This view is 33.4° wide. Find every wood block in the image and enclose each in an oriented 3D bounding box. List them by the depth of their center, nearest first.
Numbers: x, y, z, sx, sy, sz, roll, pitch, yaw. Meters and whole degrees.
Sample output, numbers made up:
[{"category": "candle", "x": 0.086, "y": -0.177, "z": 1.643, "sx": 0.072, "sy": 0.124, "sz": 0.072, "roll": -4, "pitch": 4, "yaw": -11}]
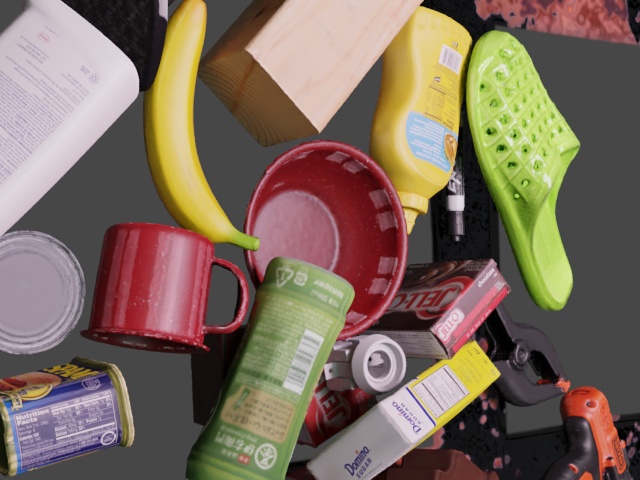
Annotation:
[{"category": "wood block", "x": 0.005, "y": -0.183, "z": 0.868, "sx": 0.090, "sy": 0.091, "sz": 0.206, "roll": 47, "pitch": 65, "yaw": -22}]

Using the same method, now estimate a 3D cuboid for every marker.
[{"category": "marker", "x": 0.124, "y": -0.059, "z": 0.987, "sx": 0.020, "sy": 0.020, "sz": 0.121, "roll": 1, "pitch": 88, "yaw": -34}]

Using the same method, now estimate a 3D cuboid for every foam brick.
[{"category": "foam brick", "x": -0.066, "y": 0.105, "z": 0.831, "sx": 0.051, "sy": 0.053, "sz": 0.078, "roll": -2, "pitch": 90, "yaw": -34}]

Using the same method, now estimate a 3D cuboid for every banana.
[{"category": "banana", "x": -0.099, "y": -0.081, "z": 0.804, "sx": 0.069, "sy": 0.037, "sz": 0.198, "roll": -13, "pitch": 91, "yaw": -3}]

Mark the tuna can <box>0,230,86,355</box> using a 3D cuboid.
[{"category": "tuna can", "x": -0.211, "y": 0.037, "z": 0.747, "sx": 0.085, "sy": 0.034, "sz": 0.086, "roll": 2, "pitch": 87, "yaw": -34}]

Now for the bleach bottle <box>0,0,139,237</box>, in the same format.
[{"category": "bleach bottle", "x": -0.238, "y": -0.049, "z": 0.710, "sx": 0.102, "sy": 0.068, "sz": 0.250, "roll": 39, "pitch": 71, "yaw": 5}]

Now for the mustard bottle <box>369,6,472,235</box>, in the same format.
[{"category": "mustard bottle", "x": 0.085, "y": -0.099, "z": 0.936, "sx": 0.096, "sy": 0.058, "sz": 0.191, "roll": 19, "pitch": 77, "yaw": -50}]

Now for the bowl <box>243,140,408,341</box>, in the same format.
[{"category": "bowl", "x": -0.006, "y": 0.001, "z": 0.874, "sx": 0.161, "sy": 0.055, "sz": 0.162, "roll": 2, "pitch": 87, "yaw": -34}]

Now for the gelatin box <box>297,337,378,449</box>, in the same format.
[{"category": "gelatin box", "x": 0.002, "y": 0.117, "z": 0.890, "sx": 0.073, "sy": 0.030, "sz": 0.089, "roll": -27, "pitch": 103, "yaw": -32}]

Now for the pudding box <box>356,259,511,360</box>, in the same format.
[{"category": "pudding box", "x": 0.093, "y": 0.059, "z": 0.903, "sx": 0.090, "sy": 0.114, "sz": 0.039, "roll": -43, "pitch": 108, "yaw": -28}]

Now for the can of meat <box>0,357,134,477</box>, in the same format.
[{"category": "can of meat", "x": -0.186, "y": 0.119, "z": 0.721, "sx": 0.083, "sy": 0.102, "sz": 0.057, "roll": -12, "pitch": 96, "yaw": -32}]

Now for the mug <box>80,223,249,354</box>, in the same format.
[{"category": "mug", "x": -0.110, "y": 0.037, "z": 0.774, "sx": 0.117, "sy": 0.093, "sz": 0.081, "roll": 5, "pitch": 77, "yaw": 5}]

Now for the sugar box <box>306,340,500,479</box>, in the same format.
[{"category": "sugar box", "x": 0.071, "y": 0.143, "z": 0.858, "sx": 0.048, "sy": 0.093, "sz": 0.175, "roll": 50, "pitch": 32, "yaw": 9}]

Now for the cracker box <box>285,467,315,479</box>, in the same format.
[{"category": "cracker box", "x": -0.057, "y": 0.288, "z": 0.818, "sx": 0.213, "sy": 0.072, "sz": 0.164, "roll": -16, "pitch": 96, "yaw": -33}]

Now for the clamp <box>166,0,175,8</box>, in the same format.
[{"category": "clamp", "x": -0.100, "y": -0.224, "z": 0.831, "sx": 0.209, "sy": 0.036, "sz": 0.164, "roll": -5, "pitch": 92, "yaw": -30}]

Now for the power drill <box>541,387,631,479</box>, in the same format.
[{"category": "power drill", "x": 0.245, "y": 0.256, "z": 1.005, "sx": 0.187, "sy": 0.057, "sz": 0.184, "roll": -36, "pitch": 110, "yaw": -53}]

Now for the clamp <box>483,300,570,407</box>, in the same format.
[{"category": "clamp", "x": 0.169, "y": 0.115, "z": 0.998, "sx": 0.171, "sy": 0.039, "sz": 0.120, "roll": 40, "pitch": 68, "yaw": -26}]
